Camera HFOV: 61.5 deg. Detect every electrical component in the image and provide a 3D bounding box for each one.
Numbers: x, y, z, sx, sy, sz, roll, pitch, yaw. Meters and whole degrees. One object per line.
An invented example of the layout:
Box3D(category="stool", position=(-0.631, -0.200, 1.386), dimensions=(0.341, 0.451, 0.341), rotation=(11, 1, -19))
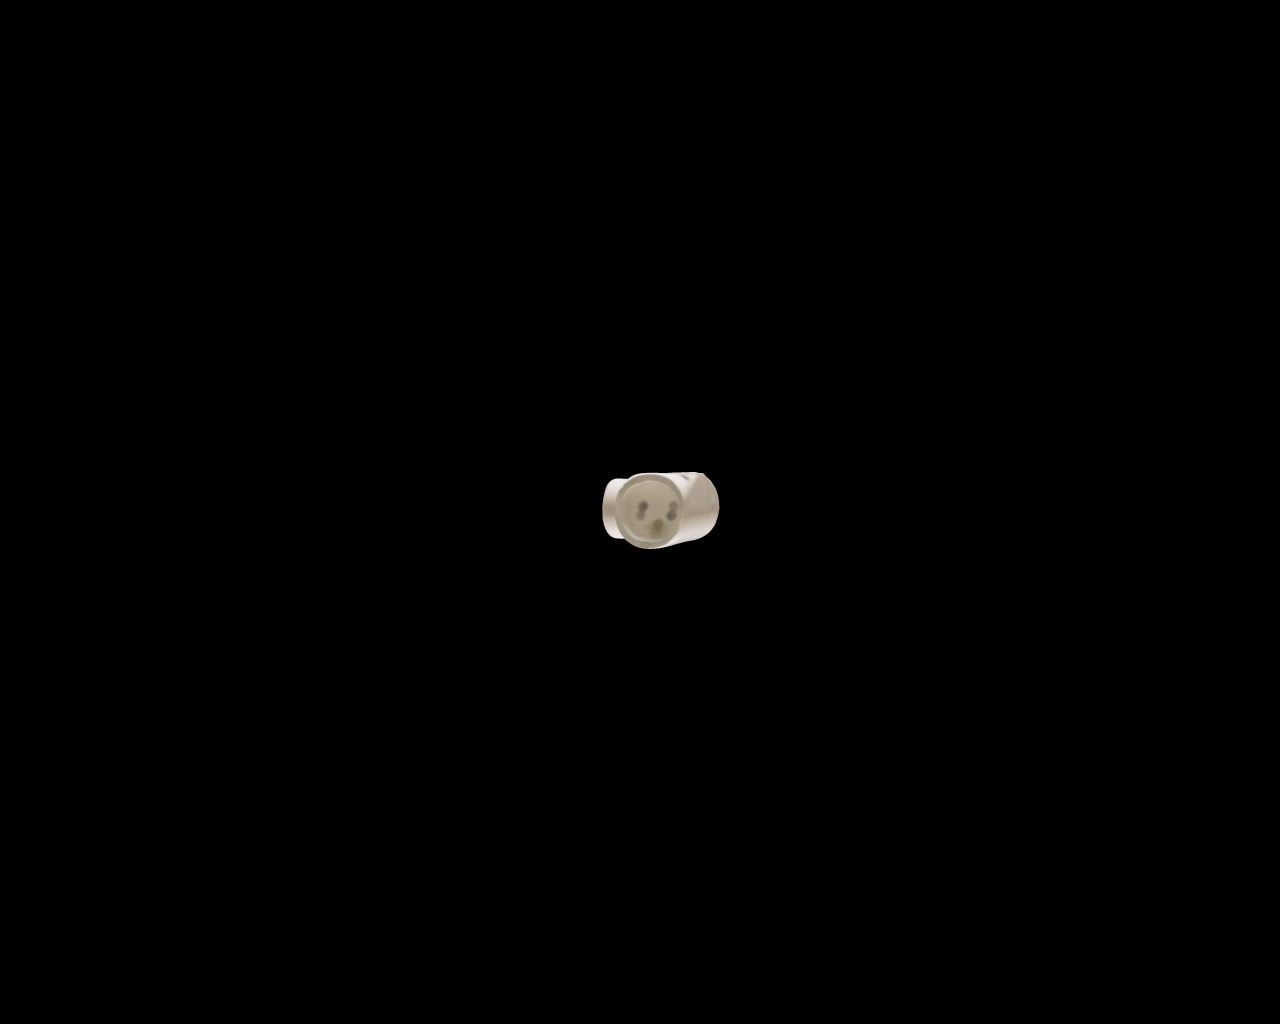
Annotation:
Box3D(category="electrical component", position=(0.001, -0.003, 0.650), dimensions=(0.079, 0.044, 0.077), rotation=(1, 3, 20))
